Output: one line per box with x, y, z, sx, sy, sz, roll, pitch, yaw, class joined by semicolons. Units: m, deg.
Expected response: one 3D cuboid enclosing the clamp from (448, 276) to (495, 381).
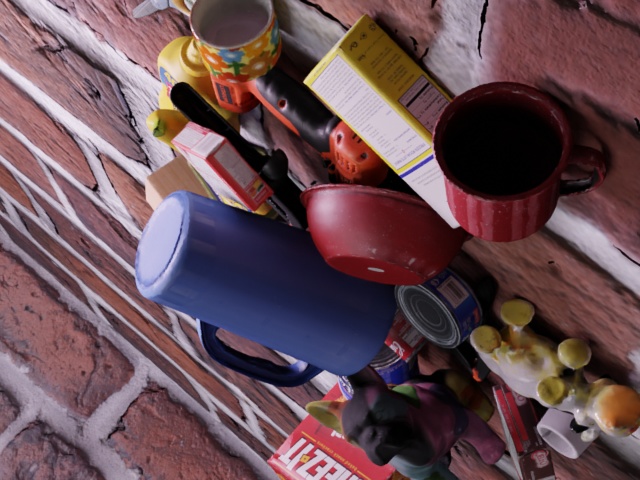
0.150;0.081;1.075;0.120;0.039;0.171;24;152;56;clamp

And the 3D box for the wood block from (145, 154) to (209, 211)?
-0.122;-0.008;1.328;0.206;0.090;0.091;52;163;8;wood block

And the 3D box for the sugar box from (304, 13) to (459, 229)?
0.073;-0.090;0.843;0.176;0.048;0.093;42;163;-6;sugar box

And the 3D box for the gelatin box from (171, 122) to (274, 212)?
-0.090;-0.068;0.981;0.073;0.030;0.089;49;169;-30;gelatin box

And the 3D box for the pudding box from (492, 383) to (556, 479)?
0.223;0.216;1.155;0.113;0.039;0.090;69;-175;-51;pudding box

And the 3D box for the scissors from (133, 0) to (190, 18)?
-0.162;-0.251;1.042;0.202;0.016;0.096;20;149;51;scissors

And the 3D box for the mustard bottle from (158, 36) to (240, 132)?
-0.124;-0.158;1.100;0.096;0.058;0.192;41;162;7;mustard bottle

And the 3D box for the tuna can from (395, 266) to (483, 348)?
0.113;0.062;1.022;0.086;0.033;0.086;39;154;23;tuna can

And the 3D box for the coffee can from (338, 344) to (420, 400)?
0.066;0.136;1.276;0.103;0.102;0.140;36;161;24;coffee can

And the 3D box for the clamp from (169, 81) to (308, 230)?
-0.050;-0.061;1.048;0.165;0.036;0.209;37;172;43;clamp

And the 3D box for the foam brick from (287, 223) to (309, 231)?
-0.008;0.001;1.176;0.051;0.078;0.053;31;160;33;foam brick

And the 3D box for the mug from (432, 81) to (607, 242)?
0.139;-0.050;0.742;0.117;0.093;0.081;1;156;10;mug

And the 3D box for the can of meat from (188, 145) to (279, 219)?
-0.093;-0.072;1.230;0.084;0.057;0.102;24;155;42;can of meat

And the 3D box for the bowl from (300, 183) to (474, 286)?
0.055;0.002;0.958;0.162;0.055;0.162;12;166;3;bowl

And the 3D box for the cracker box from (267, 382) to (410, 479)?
0.061;0.260;1.386;0.164;0.213;0.072;27;156;44;cracker box

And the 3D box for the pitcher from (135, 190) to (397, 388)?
-0.059;0.049;1.050;0.242;0.149;0.145;22;158;-30;pitcher

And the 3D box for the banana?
-0.119;-0.087;1.098;0.197;0.037;0.069;34;-148;-50;banana

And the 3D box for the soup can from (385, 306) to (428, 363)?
0.080;0.075;1.164;0.102;0.068;0.068;42;163;7;soup can

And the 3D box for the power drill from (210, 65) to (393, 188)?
-0.012;-0.102;0.989;0.188;0.057;0.184;38;165;13;power drill
